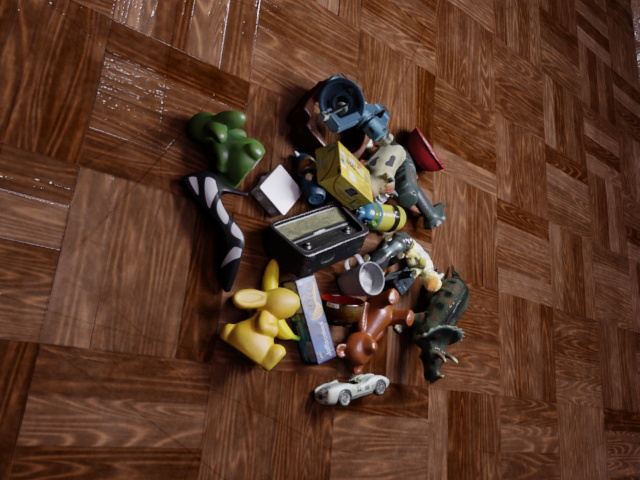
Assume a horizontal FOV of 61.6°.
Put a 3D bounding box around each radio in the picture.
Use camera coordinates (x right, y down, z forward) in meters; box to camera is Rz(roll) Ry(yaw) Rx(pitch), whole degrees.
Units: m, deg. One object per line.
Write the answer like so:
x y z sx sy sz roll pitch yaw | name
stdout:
-0.003 -0.004 1.263 0.229 0.073 0.131 -22 52 -39 | radio

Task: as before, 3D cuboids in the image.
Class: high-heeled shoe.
-0.233 -0.020 1.133 0.145 0.086 0.248 9 83 -14 | high-heeled shoe

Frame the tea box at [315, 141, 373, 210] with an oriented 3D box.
0.060 -0.151 1.292 0.169 0.068 0.098 36 44 -52 | tea box

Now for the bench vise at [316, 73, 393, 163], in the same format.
0.070 -0.292 1.275 0.223 0.129 0.240 57 34 -4 | bench vise

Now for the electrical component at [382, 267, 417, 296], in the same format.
0.214 0.109 1.419 0.075 0.119 0.047 -43 107 -39 | electrical component

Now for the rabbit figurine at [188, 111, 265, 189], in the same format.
-0.212 -0.207 1.152 0.170 0.159 0.121 39 67 -7 | rabbit figurine

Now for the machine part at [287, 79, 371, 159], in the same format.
0.027 -0.292 1.386 0.200 0.087 0.201 46 54 -21 | machine part

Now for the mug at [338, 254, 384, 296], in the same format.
0.089 0.092 1.331 0.081 0.107 0.109 -34 98 -39 | mug

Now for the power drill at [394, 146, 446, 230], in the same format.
0.281 -0.144 1.540 0.207 0.086 0.232 53 29 -28 | power drill

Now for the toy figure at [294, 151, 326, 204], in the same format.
-0.026 -0.155 1.296 0.058 0.064 0.154 -1 53 -22 | toy figure

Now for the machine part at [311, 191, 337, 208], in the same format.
0.027 -0.121 1.370 0.139 0.039 0.084 -24 114 -39 | machine part

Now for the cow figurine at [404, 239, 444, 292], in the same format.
0.284 0.079 1.478 0.098 0.068 0.167 23 31 -52 | cow figurine

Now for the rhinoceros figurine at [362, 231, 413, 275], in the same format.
0.175 0.043 1.413 0.190 0.112 0.073 -40 77 -24 | rhinoceros figurine

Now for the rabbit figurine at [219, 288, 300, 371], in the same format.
-0.122 0.168 1.142 0.162 0.122 0.173 40 76 1 | rabbit figurine

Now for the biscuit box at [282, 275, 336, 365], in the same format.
-0.026 0.185 1.248 0.063 0.059 0.202 -15 89 -40 | biscuit box

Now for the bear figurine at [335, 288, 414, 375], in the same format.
0.129 0.227 1.320 0.120 0.132 0.196 53 47 -23 | bear figurine

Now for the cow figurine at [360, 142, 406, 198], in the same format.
0.169 -0.184 1.437 0.195 0.127 0.085 -55 144 -32 | cow figurine

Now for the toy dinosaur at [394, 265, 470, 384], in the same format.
0.339 0.184 1.455 0.131 0.192 0.405 50 55 -22 | toy dinosaur

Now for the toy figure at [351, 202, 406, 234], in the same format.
0.150 -0.062 1.427 0.180 0.089 0.082 13 78 -39 | toy figure

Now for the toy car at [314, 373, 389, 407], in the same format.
0.079 0.354 1.282 0.201 0.073 0.056 -3 83 -39 | toy car
